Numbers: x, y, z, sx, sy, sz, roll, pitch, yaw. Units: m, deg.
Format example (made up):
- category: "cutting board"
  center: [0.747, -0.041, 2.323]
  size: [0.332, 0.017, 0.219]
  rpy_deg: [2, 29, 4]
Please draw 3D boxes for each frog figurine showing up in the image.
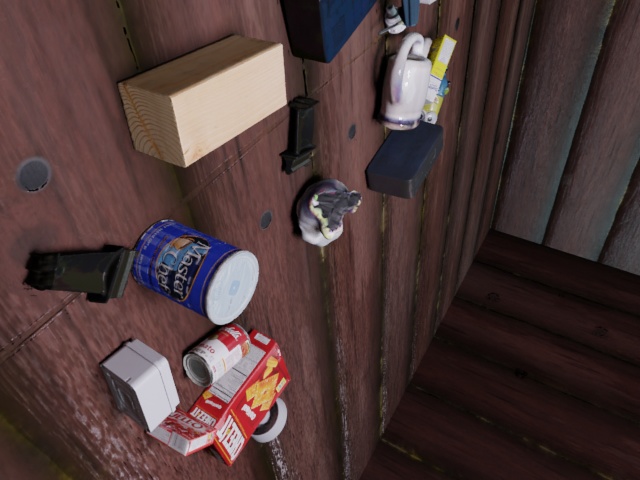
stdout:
- category: "frog figurine"
  center: [0.003, -0.054, 1.078]
  size: [0.158, 0.122, 0.139]
  rpy_deg: [150, -41, -72]

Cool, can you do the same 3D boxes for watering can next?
- category: "watering can"
  center: [0.219, -0.388, 1.250]
  size: [0.353, 0.104, 0.220]
  rpy_deg: [-46, 148, -59]
